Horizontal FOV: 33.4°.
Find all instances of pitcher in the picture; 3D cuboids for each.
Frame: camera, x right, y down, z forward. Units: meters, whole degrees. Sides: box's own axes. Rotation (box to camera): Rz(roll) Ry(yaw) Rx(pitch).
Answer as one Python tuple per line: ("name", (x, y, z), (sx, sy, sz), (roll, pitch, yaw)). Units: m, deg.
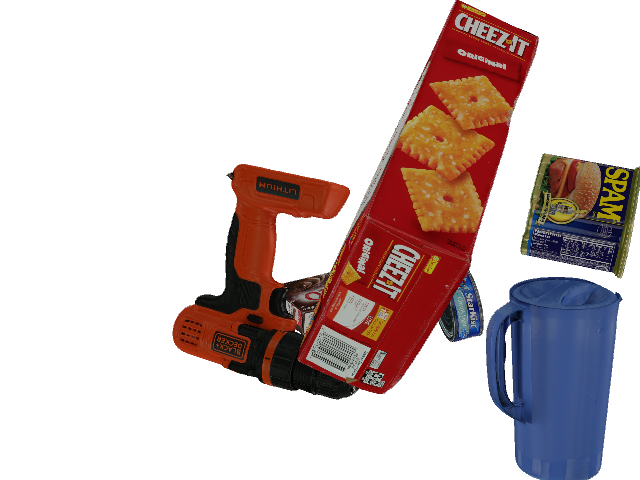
("pitcher", (0.291, 0.175, 1.331), (0.149, 0.243, 0.144), (4, 15, 20))

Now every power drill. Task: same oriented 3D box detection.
("power drill", (-0.033, 0.035, 0.945), (0.185, 0.187, 0.057), (15, 1, 22))

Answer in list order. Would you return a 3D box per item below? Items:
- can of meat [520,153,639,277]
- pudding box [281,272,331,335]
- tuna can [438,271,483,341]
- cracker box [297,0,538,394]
("can of meat", (0.218, -0.024, 0.891), (0.084, 0.057, 0.102), (12, 45, 14))
("pudding box", (0.002, 0.081, 1.404), (0.113, 0.039, 0.090), (-14, 26, -28))
("tuna can", (0.150, 0.068, 1.184), (0.033, 0.086, 0.086), (-14, 2, -8))
("cracker box", (0.067, -0.027, 0.706), (0.072, 0.213, 0.164), (24, -40, 1))
